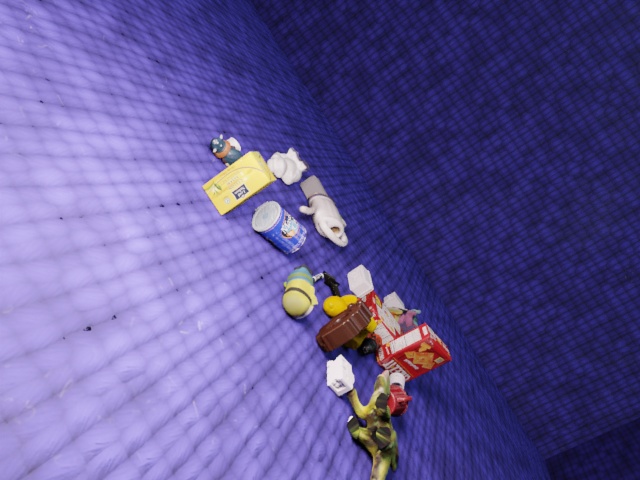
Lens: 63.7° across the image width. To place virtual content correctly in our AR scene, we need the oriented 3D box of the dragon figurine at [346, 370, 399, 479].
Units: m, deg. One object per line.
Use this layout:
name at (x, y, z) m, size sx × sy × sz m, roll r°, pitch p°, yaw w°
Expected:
dragon figurine at (0.170, 0.529, 1.352) m, size 0.121 × 0.421 × 0.238 m, roll -18°, pitch -44°, yaw 21°

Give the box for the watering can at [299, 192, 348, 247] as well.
watering can at (0.006, -0.102, 2.031) m, size 0.103 × 0.229 × 0.342 m, roll -33°, pitch -43°, yaw 15°

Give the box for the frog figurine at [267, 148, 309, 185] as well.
frog figurine at (-0.143, -0.276, 1.991) m, size 0.161 × 0.137 × 0.121 m, roll -30°, pitch 6°, yaw -39°
